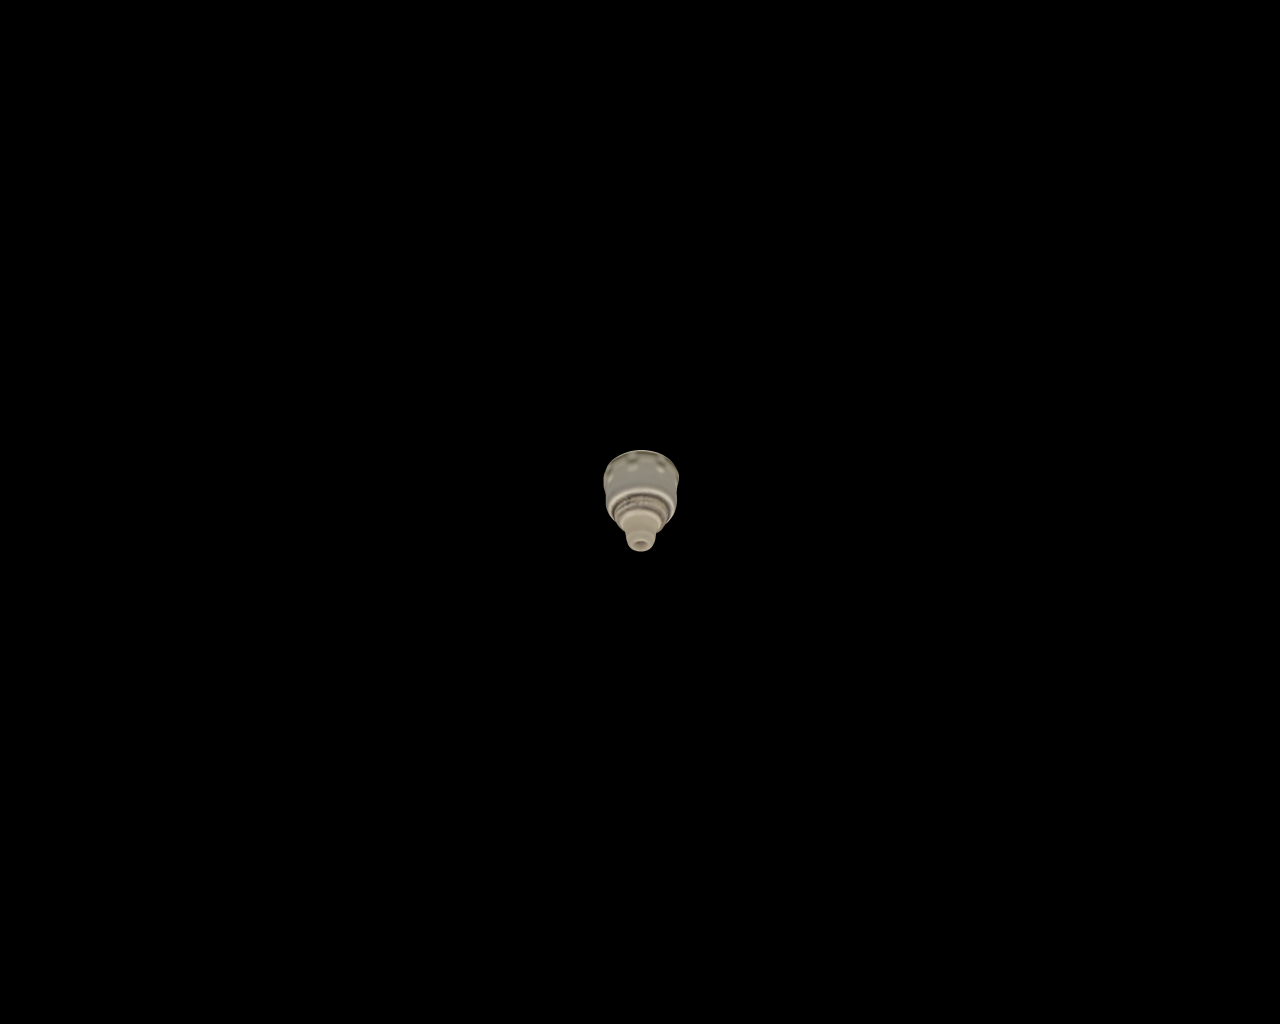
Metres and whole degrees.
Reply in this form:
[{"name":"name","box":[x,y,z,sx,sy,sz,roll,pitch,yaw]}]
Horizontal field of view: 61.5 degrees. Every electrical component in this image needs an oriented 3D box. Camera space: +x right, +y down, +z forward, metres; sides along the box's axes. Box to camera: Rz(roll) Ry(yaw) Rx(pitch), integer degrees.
[{"name":"electrical component","box":[0.001,-0.003,0.650,0.048,0.062,0.048,0,-41,0]}]
